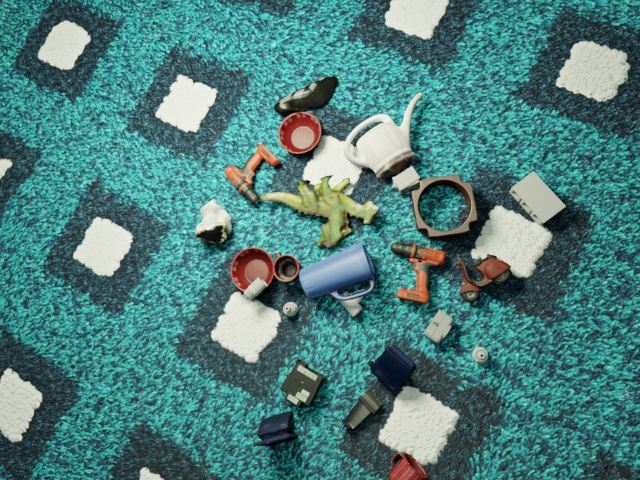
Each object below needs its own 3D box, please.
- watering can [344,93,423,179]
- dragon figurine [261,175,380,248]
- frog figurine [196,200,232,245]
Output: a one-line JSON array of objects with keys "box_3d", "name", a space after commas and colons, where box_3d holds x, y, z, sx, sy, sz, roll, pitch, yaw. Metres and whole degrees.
[{"box_3d": [0.254, -0.353, 1.791, 0.347, 0.103, 0.227, -32, 75, 4], "name": "watering can"}, {"box_3d": [0.005, -0.090, 1.792, 0.409, 0.122, 0.244, -13, 84, 16], "name": "dragon figurine"}, {"box_3d": [-0.389, -0.063, 1.872, 0.136, 0.121, 0.163, -38, 38, 11], "name": "frog figurine"}]
